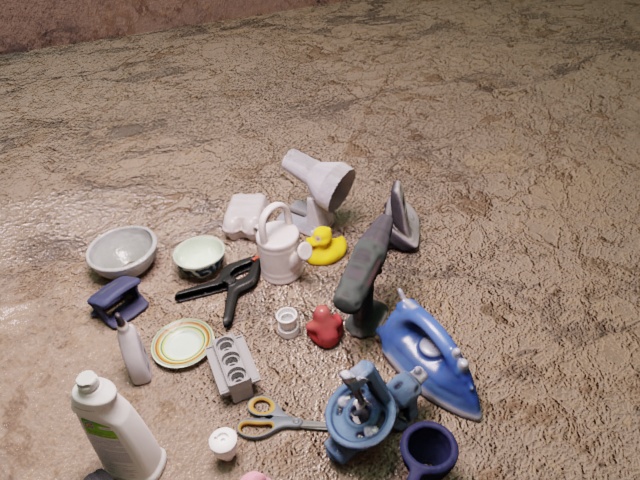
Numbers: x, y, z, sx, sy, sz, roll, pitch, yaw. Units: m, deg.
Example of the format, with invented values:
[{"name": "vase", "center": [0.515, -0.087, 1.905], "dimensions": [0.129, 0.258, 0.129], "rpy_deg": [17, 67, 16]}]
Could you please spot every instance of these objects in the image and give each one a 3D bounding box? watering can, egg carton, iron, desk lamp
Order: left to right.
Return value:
[{"name": "egg carton", "center": [-0.188, -0.062, 1.476], "dimensions": [0.107, 0.069, 0.150], "rpy_deg": [0, 40, 6]}, {"name": "watering can", "center": [-0.088, 0.001, 1.294], "dimensions": [0.172, 0.194, 0.101], "rpy_deg": [12, 43, 19]}, {"name": "desk lamp", "center": [-0.015, -0.114, 1.409], "dimensions": [0.202, 0.214, 0.118], "rpy_deg": [21, 46, 27]}, {"name": "iron", "center": [0.215, 0.204, 1.065], "dimensions": [0.119, 0.142, 0.257], "rpy_deg": [-25, 44, -22]}]

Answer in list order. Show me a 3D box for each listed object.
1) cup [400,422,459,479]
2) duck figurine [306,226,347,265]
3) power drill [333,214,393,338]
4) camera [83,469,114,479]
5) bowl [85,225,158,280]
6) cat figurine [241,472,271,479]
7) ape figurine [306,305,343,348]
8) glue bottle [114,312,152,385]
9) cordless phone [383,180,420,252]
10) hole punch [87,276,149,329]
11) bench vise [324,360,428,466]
[{"name": "cup", "center": [0.168, 0.364, 0.916], "dimensions": [0.091, 0.095, 0.118], "rpy_deg": [18, 45, 25]}, {"name": "duck figurine", "center": [0.013, 0.005, 1.364], "dimensions": [0.105, 0.086, 0.077], "rpy_deg": [-16, 41, -13]}, {"name": "power drill", "center": [0.095, 0.087, 1.164], "dimensions": [0.075, 0.209, 0.230], "rpy_deg": [13, 43, 20]}, {"name": "camera", "center": [-0.368, 0.430, 0.885], "dimensions": [0.142, 0.101, 0.137], "rpy_deg": [23, 47, 29]}, {"name": "bowl", "center": [-0.466, 0.043, 1.374], "dimensions": [0.167, 0.075, 0.167], "rpy_deg": [-3, 40, 2]}, {"name": "cat figurine", "center": [-0.078, 0.404, 0.874], "dimensions": [0.127, 0.118, 0.067], "rpy_deg": [21, 46, 27]}, {"name": "ape figurine", "center": [0.009, 0.168, 1.166], "dimensions": [0.078, 0.092, 0.076], "rpy_deg": [-5, 40, 0]}, {"name": "glue bottle", "center": [-0.364, 0.200, 1.101], "dimensions": [0.037, 0.173, 0.078], "rpy_deg": [-14, 41, -11]}, {"name": "cordless phone", "center": [0.194, -0.079, 1.369], "dimensions": [0.094, 0.185, 0.147], "rpy_deg": [1, 40, 7]}, {"name": "hole punch", "center": [-0.452, 0.125, 1.263], "dimensions": [0.100, 0.091, 0.109], "rpy_deg": [26, 49, 31]}, {"name": "bench vise", "center": [0.087, 0.253, 0.958], "dimensions": [0.121, 0.220, 0.208], "rpy_deg": [24, 48, 30]}]
